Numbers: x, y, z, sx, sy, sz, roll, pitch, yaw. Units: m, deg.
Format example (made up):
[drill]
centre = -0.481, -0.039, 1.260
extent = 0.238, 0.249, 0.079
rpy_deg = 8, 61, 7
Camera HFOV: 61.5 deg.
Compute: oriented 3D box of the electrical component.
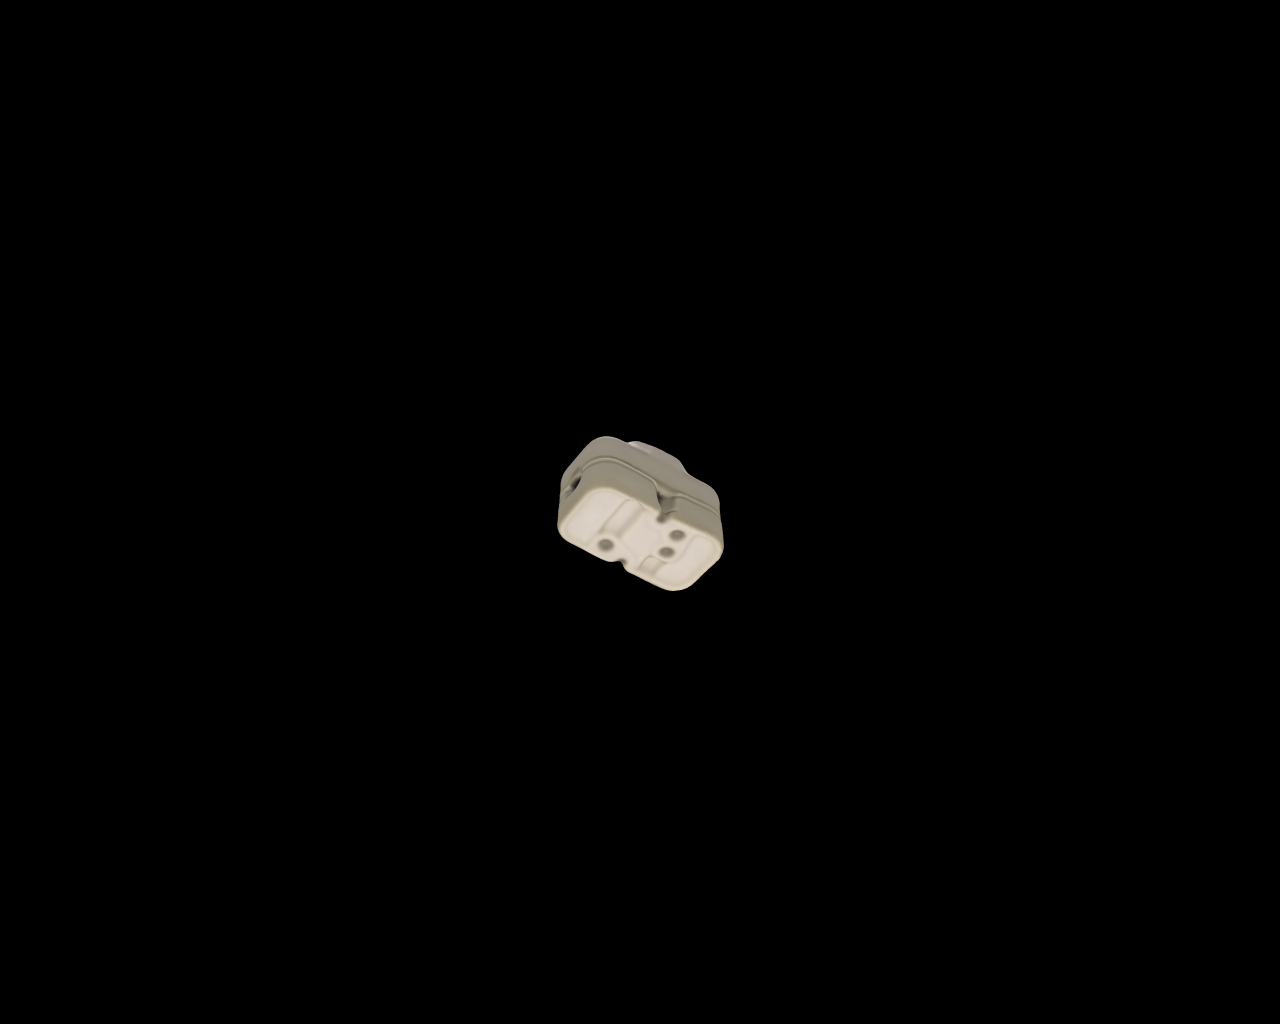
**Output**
[electrical component]
centre = 0.001, -0.003, 0.650
extent = 0.095, 0.059, 0.053
rpy_deg = 27, -53, -22
